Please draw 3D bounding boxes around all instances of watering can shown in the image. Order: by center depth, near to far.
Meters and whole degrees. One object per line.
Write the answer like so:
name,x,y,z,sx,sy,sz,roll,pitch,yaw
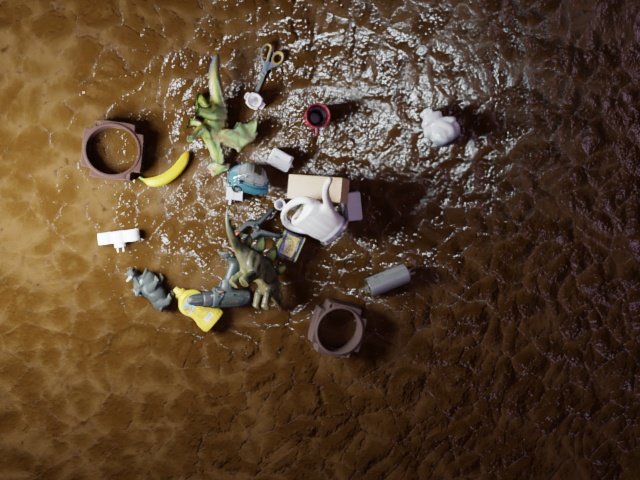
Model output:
watering can,0.005,-0.091,1.807,0.222,0.342,0.106,31,54,-22

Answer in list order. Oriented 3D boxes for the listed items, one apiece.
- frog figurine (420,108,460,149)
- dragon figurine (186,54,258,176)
frog figurine,0.464,-0.444,2.001,0.137,0.125,0.157,-26,111,11
dragon figurine,-0.338,-0.426,1.844,0.242,0.123,0.408,19,96,-21
